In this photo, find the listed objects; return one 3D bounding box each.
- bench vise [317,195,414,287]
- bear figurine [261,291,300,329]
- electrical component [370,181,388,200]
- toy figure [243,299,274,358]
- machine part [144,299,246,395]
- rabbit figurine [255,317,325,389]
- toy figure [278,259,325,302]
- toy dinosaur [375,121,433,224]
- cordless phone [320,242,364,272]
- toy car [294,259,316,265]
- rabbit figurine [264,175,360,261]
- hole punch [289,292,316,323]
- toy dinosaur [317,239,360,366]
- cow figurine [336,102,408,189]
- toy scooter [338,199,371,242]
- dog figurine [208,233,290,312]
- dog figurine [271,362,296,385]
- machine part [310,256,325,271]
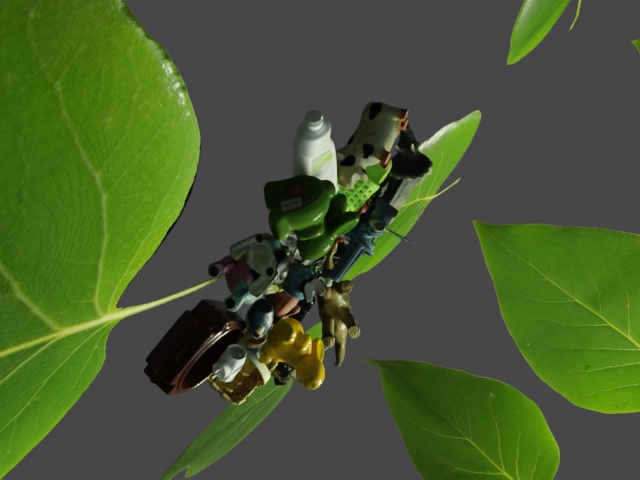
[{"bbox_3d":[0.087,0.013,1.281,0.240,0.128,0.224,-54,-160,-4],"label":"bench vise"},{"bbox_3d":[-0.126,0.175,1.354,0.132,0.120,0.195,-32,162,-40],"label":"bear figurine"},{"bbox_3d":[0.121,-0.142,1.326,0.078,0.102,0.045,-49,160,-15],"label":"electrical component"},{"bbox_3d":[-0.137,0.193,1.172,0.064,0.058,0.154,-50,163,-51],"label":"toy figure"},{"bbox_3d":[-0.259,0.229,1.149,0.201,0.087,0.201,-51,166,-1],"label":"machine part"},{"bbox_3d":[-0.053,0.278,1.270,0.122,0.173,0.162,-46,160,8],"label":"rabbit figurine"},{"bbox_3d":[-0.061,0.083,1.217,0.082,0.180,0.089,1,98,-33],"label":"toy figure"},{"bbox_3d":[0.190,-0.123,1.482,0.404,0.131,0.192,-61,168,26],"label":"toy dinosaur"},{"bbox_3d":[0.031,0.056,1.608,0.184,0.089,0.146,-35,169,22],"label":"cordless phone"},{"bbox_3d":[-0.003,-0.004,1.386,0.201,0.056,0.073,-55,164,16],"label":"toy car"},{"bbox_3d":[-0.015,-0.039,1.008,0.159,0.121,0.170,-23,137,-4],"label":"rabbit figurine"},{"bbox_3d":[-0.074,0.160,1.475,0.142,0.116,0.092,-56,172,21],"label":"hole punch"},{"bbox_3d":[0.043,0.200,1.488,0.199,0.105,0.470,-104,-169,-64],"label":"toy dinosaur"},{"bbox_3d":[0.092,-0.197,1.123,0.195,0.127,0.085,-65,165,-2],"label":"cow figurine"},{"bbox_3d":[0.106,-0.046,1.452,0.075,0.135,0.183,-30,154,-48],"label":"toy scooter"},{"bbox_3d":[-0.123,0.063,1.094,0.191,0.108,0.219,-36,172,12],"label":"dog figurine"},{"bbox_3d":[-0.124,0.325,1.562,0.172,0.191,0.121,-32,157,-53],"label":"dog figurine"},{"bbox_3d":[-0.025,0.091,1.563,0.084,0.039,0.138,-32,162,-19],"label":"machine part"}]
